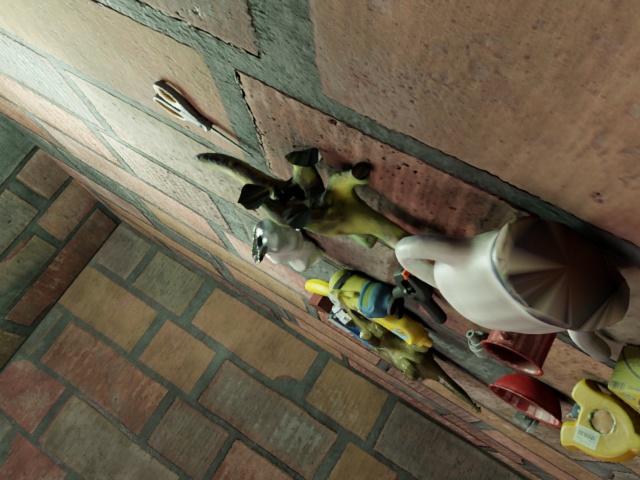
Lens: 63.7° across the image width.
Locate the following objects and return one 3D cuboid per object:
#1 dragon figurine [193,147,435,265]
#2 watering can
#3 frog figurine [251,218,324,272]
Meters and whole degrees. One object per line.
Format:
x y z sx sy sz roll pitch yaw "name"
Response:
0.002 -0.040 0.801 0.413 0.123 0.239 24 170 37 "dragon figurine"
0.259 0.067 0.600 0.347 0.105 0.222 24 165 -8 "watering can"
-0.066 0.009 1.136 0.159 0.124 0.135 0 162 -17 "frog figurine"
